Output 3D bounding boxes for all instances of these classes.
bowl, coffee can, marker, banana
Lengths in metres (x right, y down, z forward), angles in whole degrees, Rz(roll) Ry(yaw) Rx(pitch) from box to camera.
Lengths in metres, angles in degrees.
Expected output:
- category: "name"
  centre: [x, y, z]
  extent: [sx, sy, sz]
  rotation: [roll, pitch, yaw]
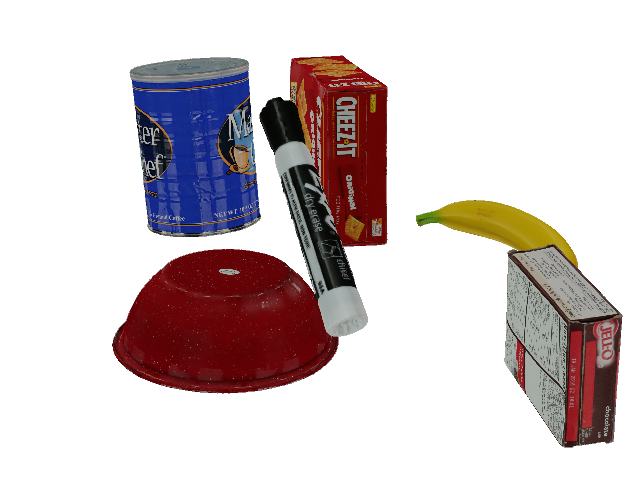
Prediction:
- category: "bowl"
  centre: [-0.066, 0.047, 0.756]
  extent: [0.162, 0.055, 0.162]
  rotation: [2, 20, -1]
- category: "coffee can"
  centre: [-0.109, -0.084, 0.939]
  extent: [0.103, 0.140, 0.103]
  rotation: [-3, 16, 1]
- category: "marker"
  centre: [-0.005, -0.014, 0.481]
  extent: [0.020, 0.121, 0.020]
  rotation: [-14, -27, -8]
- category: "banana"
  centre: [0.184, -0.002, 1.037]
  extent: [0.069, 0.037, 0.198]
  rotation: [-39, 38, -23]

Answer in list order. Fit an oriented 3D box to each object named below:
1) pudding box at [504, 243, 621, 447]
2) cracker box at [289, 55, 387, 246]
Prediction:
- category: "pudding box"
  centre: [0.153, 0.065, 0.687]
  extent: [0.039, 0.090, 0.113]
  rotation: [-6, 23, -10]
- category: "cracker box"
  centre: [0.016, -0.103, 1.151]
  extent: [0.072, 0.164, 0.214]
  rotation: [-4, 19, -9]
